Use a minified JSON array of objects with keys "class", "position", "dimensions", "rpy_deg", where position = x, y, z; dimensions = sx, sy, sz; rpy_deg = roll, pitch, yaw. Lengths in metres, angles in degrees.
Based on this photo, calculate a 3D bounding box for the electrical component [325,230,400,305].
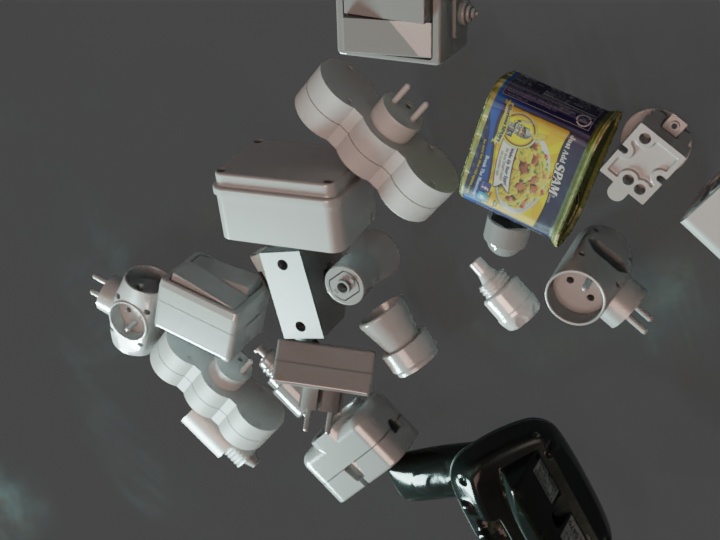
[{"class":"electrical component","position":[0.000,0.000,0.866],"dimensions":[0.044,0.065,0.044],"rpy_deg":[13,121,22]}]

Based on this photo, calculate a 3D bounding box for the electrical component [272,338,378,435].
[{"class":"electrical component","position":[-0.032,0.101,0.915],"dimensions":[0.083,0.047,0.075],"rpy_deg":[8,85,3]}]

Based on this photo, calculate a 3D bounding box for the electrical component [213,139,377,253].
[{"class":"electrical component","position":[-0.050,-0.061,0.853],"dimensions":[0.113,0.078,0.057],"rpy_deg":[8,122,24]}]

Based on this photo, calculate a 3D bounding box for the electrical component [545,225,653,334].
[{"class":"electrical component","position":[0.178,0.015,0.772],"dimensions":[0.079,0.077,0.043],"rpy_deg":[41,127,2]}]

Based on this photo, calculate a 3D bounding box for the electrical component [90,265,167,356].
[{"class":"electrical component","position":[-0.221,0.030,1.013],"dimensions":[0.079,0.044,0.077],"rpy_deg":[28,125,12]}]

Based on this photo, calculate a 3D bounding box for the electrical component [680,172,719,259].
[{"class":"electrical component","position":[0.270,-0.056,0.685],"dimensions":[0.057,0.078,0.113],"rpy_deg":[44,127,4]}]

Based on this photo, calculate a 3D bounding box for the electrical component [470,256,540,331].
[{"class":"electrical component","position":[0.110,0.016,0.836],"dimensions":[0.061,0.035,0.035],"rpy_deg":[49,127,0]}]

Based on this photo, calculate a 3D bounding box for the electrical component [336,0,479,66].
[{"class":"electrical component","position":[0.034,-0.181,0.753],"dimensions":[0.096,0.061,0.061],"rpy_deg":[11,121,23]}]

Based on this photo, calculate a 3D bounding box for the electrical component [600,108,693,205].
[{"class":"electrical component","position":[0.196,-0.081,0.724],"dimensions":[0.048,0.055,0.066],"rpy_deg":[40,127,4]}]

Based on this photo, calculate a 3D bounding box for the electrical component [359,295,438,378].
[{"class":"electrical component","position":[0.033,0.055,0.892],"dimensions":[0.045,0.045,0.055],"rpy_deg":[-31,99,36]}]

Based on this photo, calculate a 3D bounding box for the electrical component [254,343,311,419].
[{"class":"electrical component","position":[-0.064,0.097,0.968],"dimensions":[0.078,0.040,0.040],"rpy_deg":[45,127,1]}]

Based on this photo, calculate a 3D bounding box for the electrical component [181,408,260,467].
[{"class":"electrical component","position":[-0.128,0.158,1.033],"dimensions":[0.081,0.043,0.043],"rpy_deg":[45,127,-1]}]

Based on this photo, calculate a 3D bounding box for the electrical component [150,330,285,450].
[{"class":"electrical component","position":[-0.124,0.097,0.992],"dimensions":[0.138,0.052,0.073],"rpy_deg":[43,127,2]}]

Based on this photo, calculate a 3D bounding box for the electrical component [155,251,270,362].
[{"class":"electrical component","position":[-0.136,0.025,0.954],"dimensions":[0.096,0.061,0.061],"rpy_deg":[24,124,15]}]

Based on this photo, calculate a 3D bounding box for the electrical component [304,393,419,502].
[{"class":"electrical component","position":[-0.003,0.155,0.958],"dimensions":[0.059,0.053,0.095],"rpy_deg":[46,127,-1]}]

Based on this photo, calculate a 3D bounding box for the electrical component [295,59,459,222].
[{"class":"electrical component","position":[0.022,-0.107,0.805],"dimensions":[0.138,0.052,0.073],"rpy_deg":[45,127,0]}]
